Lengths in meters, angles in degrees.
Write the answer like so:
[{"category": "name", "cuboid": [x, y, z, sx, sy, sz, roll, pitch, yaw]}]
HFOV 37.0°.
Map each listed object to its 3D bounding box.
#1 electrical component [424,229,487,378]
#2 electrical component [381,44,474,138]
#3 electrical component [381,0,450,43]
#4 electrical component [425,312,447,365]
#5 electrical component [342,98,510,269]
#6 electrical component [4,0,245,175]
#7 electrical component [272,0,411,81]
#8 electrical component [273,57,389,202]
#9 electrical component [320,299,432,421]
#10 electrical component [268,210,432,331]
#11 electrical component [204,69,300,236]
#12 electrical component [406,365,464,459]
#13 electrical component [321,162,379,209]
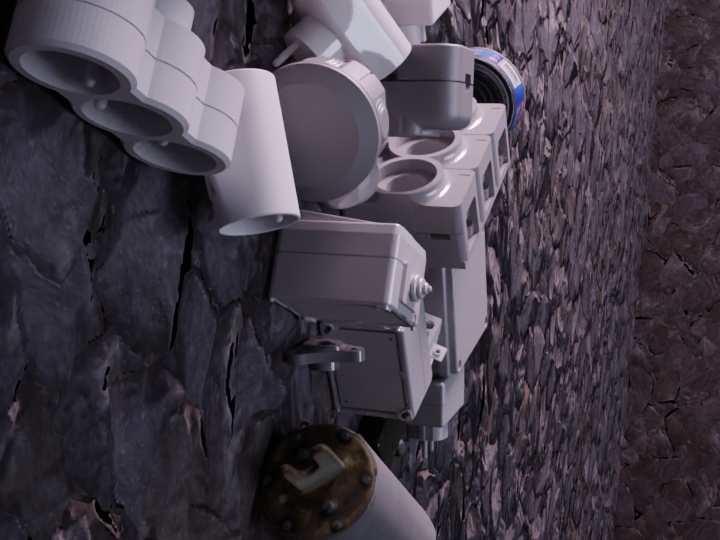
[{"category": "electrical component", "cuboid": [0.068, 0.020, 0.919, 0.108, 0.056, 0.108, -46, 136, -60]}, {"category": "electrical component", "cuboid": [0.027, -0.120, 0.727, 0.054, 0.095, 0.059, -14, 107, -69]}, {"category": "electrical component", "cuboid": [0.027, -0.180, 0.760, 0.047, 0.066, 0.076, -57, 145, -53]}, {"category": "electrical component", "cuboid": [0.034, 0.058, 0.836, 0.055, 0.066, 0.048, 92, 24, -58]}, {"category": "electrical component", "cuboid": [0.053, -0.072, 0.814, 0.150, 0.089, 0.061, -62, 148, -48]}, {"category": "electrical component", "cuboid": [-0.094, -0.100, 0.469, 0.138, 0.052, 0.073, 42, 55, -65]}, {"category": "electrical component", "cuboid": [-0.020, -0.144, 0.661, 0.079, 0.044, 0.077, -45, 116, -12]}, {"category": "electrical component", "cuboid": [-0.023, -0.084, 0.626, 0.051, 0.080, 0.080, -53, 142, -64]}, {"category": "electrical component", "cuboid": [0.015, 0.062, 0.777, 0.061, 0.062, 0.096, -57, 145, -53]}, {"category": "electrical component", "cuboid": [0.000, 0.000, 0.675, 0.062, 0.096, 0.061, 40, 56, -65]}, {"category": "electrical component", "cuboid": [-0.060, -0.057, 0.573, 0.079, 0.044, 0.077, 109, -29, -80]}, {"category": "electrical component", "cuboid": [0.058, 0.123, 0.925, 0.066, 0.047, 0.076, -28, 120, -66]}, {"category": "electrical component", "cuboid": [-0.007, -0.064, 0.722, 0.062, 0.043, 0.043, -25, 117, -68]}]
